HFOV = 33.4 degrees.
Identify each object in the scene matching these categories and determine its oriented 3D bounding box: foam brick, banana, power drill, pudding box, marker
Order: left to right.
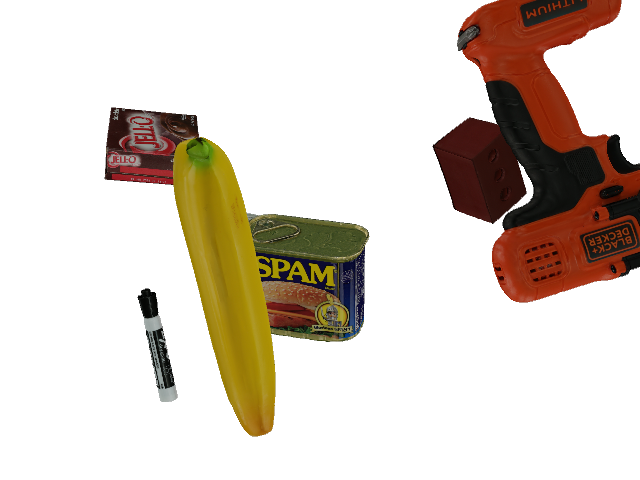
[{"bbox_3d":[-0.168,-0.094,1.065,0.090,0.039,0.113,5,25,-11],"label":"pudding box"},{"bbox_3d":[-0.168,0.108,1.100,0.020,0.121,0.020,-9,14,2],"label":"marker"},{"bbox_3d":[-0.056,0.019,0.607,0.037,0.198,0.069,-7,31,7],"label":"banana"},{"bbox_3d":[0.149,-0.066,0.993,0.053,0.078,0.051,-40,37,-21],"label":"foam brick"},{"bbox_3d":[0.177,-0.070,0.664,0.184,0.187,0.057,-18,-2,-5],"label":"power drill"}]

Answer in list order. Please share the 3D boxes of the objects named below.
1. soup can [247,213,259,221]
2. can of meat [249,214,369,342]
[{"bbox_3d":[-0.095,0.026,1.281,0.068,0.102,0.068,1,25,-1],"label":"soup can"},{"bbox_3d":[-0.013,0.032,0.870,0.102,0.084,0.057,7,30,15],"label":"can of meat"}]
